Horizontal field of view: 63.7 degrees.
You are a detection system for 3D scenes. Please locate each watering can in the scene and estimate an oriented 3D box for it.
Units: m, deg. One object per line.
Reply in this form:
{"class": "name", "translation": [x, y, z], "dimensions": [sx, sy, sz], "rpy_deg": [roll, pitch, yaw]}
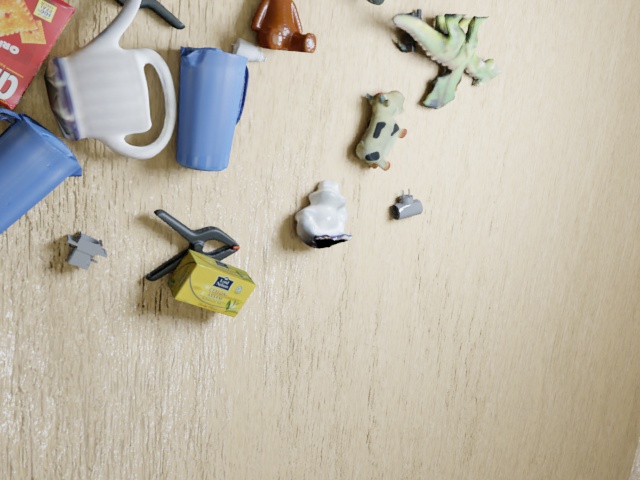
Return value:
{"class": "watering can", "translation": [-0.395, -0.317, 0.965], "dimensions": [0.225, 0.105, 0.343], "rpy_deg": [-14, 110, -23]}

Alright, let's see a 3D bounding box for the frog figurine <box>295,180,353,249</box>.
{"class": "frog figurine", "translation": [0.004, -0.064, 1.268], "dimensions": [0.138, 0.120, 0.162], "rpy_deg": [-6, 71, -18]}

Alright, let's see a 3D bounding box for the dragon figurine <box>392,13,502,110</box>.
{"class": "dragon figurine", "translation": [0.321, -0.451, 1.314], "dimensions": [0.413, 0.124, 0.238], "rpy_deg": [-14, 119, -31]}
